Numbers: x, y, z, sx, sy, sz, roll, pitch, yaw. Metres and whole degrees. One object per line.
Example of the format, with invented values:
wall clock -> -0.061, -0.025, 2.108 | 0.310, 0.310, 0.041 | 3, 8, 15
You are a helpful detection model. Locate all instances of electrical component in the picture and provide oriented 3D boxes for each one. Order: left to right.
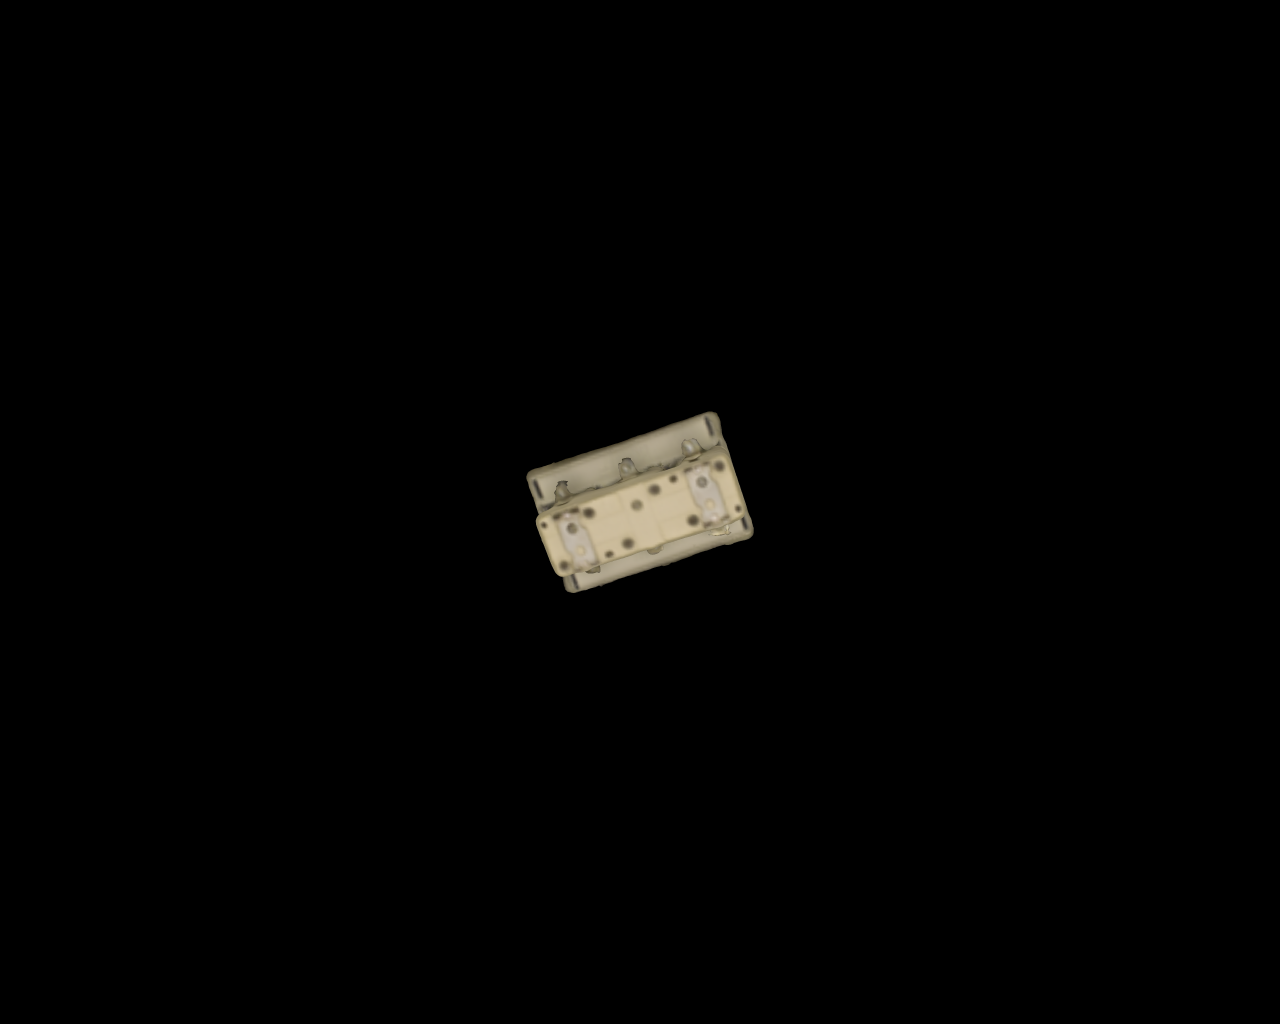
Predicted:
electrical component -> 0.001, -0.003, 0.650 | 0.121, 0.078, 0.063 | -18, 11, 4
